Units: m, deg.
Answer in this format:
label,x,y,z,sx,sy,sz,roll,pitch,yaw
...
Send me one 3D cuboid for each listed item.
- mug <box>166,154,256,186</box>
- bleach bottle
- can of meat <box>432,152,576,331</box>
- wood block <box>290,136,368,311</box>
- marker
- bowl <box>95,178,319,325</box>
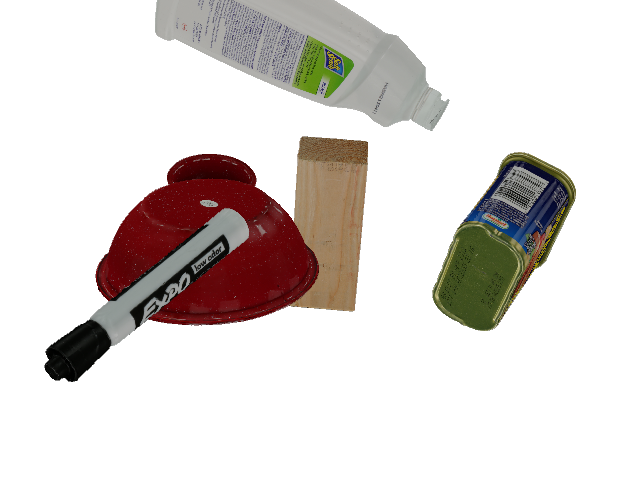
label,x,y,z,sx,sy,sz,roll,pitch,yaw
mug,-0.125,-0.029,1.128,0.093,0.081,0.117,33,44,32
bleach bottle,-0.013,-0.158,0.880,0.251,0.068,0.103,30,-35,6
can of meat,0.126,0.004,0.743,0.057,0.102,0.083,30,50,15
wood block,0.010,-0.022,1.394,0.090,0.206,0.091,4,25,0
marker,-0.078,0.024,0.486,0.020,0.020,0.120,0,32,45
bowl,-0.081,-0.002,0.764,0.162,0.055,0.162,0,26,0
